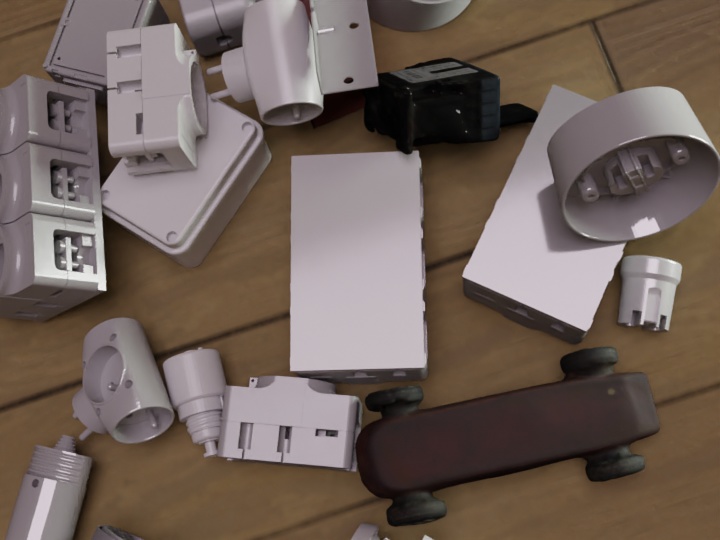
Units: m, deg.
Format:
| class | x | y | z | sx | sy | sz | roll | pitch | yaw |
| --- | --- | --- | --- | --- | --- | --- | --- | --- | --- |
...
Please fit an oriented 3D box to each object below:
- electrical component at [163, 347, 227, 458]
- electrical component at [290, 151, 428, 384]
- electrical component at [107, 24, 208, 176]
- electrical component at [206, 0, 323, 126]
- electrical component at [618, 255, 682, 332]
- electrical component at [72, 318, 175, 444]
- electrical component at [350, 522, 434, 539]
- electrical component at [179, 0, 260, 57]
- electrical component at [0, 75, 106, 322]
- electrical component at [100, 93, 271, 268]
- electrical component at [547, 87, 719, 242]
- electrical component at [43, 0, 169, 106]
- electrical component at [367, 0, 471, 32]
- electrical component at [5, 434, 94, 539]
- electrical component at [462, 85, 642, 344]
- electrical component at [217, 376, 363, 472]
| class | x | y | z | sx | sy | sz | roll | pitch | yaw |
| --- | --- | --- | --- | --- | --- | --- | --- | --- | --- |
| electrical component | -0.110 | 0.090 | 0.742 | 0.040 | 0.040 | 0.078 | -16 | 75 | 1 |
| electrical component | 0.000 | 0.000 | 0.744 | 0.089 | 0.061 | 0.150 | -2 | 75 | 5 |
| electrical component | -0.137 | -0.116 | 0.732 | 0.056 | 0.050 | 0.089 | -6 | 74 | 5 |
| electrical component | -0.070 | -0.139 | 0.746 | 0.079 | 0.044 | 0.077 | -13 | 78 | 16 |
| electrical component | 0.196 | 0.017 | 0.734 | 0.040 | 0.040 | 0.046 | 9 | 82 | 8 |
| electrical component | -0.172 | 0.087 | 0.744 | 0.079 | 0.044 | 0.077 | -42 | 54 | 20 |
| electrical component | 0.013 | 0.200 | 0.694 | 0.057 | 0.058 | 0.078 | 29 | 80 | 9 |
| electrical component | -0.107 | -0.217 | 0.815 | 0.059 | 0.053 | 0.095 | -16 | 75 | 1 |
| electrical component | -0.232 | -0.048 | 0.751 | 0.089 | 0.062 | 0.150 | -22 | 69 | 42 |
| electrical component | -0.126 | -0.069 | 0.777 | 0.078 | 0.057 | 0.113 | 31 | 80 | 12 |
| electrical component | 0.167 | -0.065 | 0.664 | 0.099 | 0.099 | 0.064 | -16 | 68 | 1 |
| electrical component | -0.189 | -0.161 | 0.804 | 0.062 | 0.061 | 0.096 | 14 | 78 | 9 |
| electrical component | 0.044 | -0.233 | 0.812 | 0.099 | 0.064 | 0.099 | 1 | 80 | -8 |
| electrical component | -0.210 | 0.153 | 0.734 | 0.043 | 0.043 | 0.081 | 11 | 77 | 8 |
| electrical component | 0.141 | -0.036 | 0.740 | 0.089 | 0.061 | 0.150 | 24 | 79 | 11 |
| electrical component | -0.046 | 0.103 | 0.728 | 0.089 | 0.050 | 0.055 | 4 | 77 | 6 |
